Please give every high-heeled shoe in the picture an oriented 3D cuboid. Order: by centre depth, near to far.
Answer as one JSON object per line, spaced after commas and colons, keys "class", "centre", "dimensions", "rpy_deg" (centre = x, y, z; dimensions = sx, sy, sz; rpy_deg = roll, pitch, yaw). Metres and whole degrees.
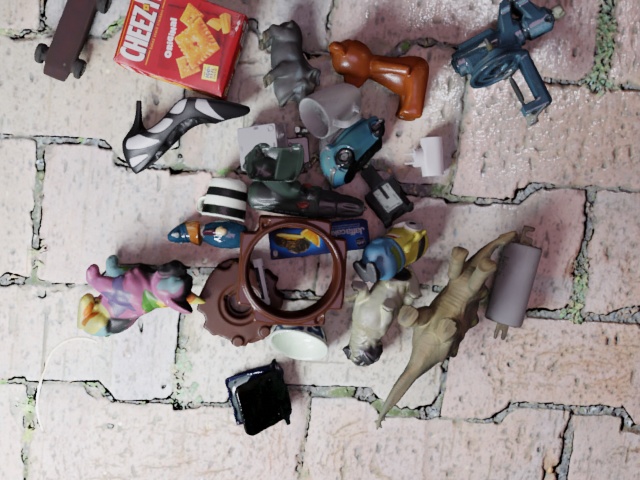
{"class": "high-heeled shoe", "centre": [-0.260, -0.199, 1.043], "dimensions": [0.249, 0.086, 0.145], "rpy_deg": [1, 99, 1]}

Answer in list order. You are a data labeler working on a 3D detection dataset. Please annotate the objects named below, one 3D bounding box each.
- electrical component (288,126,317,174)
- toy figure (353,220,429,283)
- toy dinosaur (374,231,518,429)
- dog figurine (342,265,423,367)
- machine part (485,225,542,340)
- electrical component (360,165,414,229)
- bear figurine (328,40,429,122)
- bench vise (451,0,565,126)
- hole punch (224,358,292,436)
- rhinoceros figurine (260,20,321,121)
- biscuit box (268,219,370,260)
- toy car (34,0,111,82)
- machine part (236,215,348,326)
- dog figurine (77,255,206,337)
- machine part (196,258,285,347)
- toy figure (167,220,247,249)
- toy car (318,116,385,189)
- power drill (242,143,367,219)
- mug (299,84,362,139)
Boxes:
{"class": "electrical component", "centre": [-0.045, -0.182, 1.072], "dimensions": [0.078, 0.045, 0.102], "rpy_deg": [2, 95, -5]}
{"class": "toy figure", "centre": [0.142, 0.026, 1.056], "dimensions": [0.082, 0.180, 0.089], "rpy_deg": [29, 139, 29]}
{"class": "toy dinosaur", "centre": [0.235, 0.170, 1.041], "dimensions": [0.105, 0.198, 0.471], "rpy_deg": [38, 86, 33]}
{"class": "dog figurine", "centre": [0.127, 0.154, 1.105], "dimensions": [0.172, 0.121, 0.190], "rpy_deg": [-21, 136, -33]}
{"class": "machine part", "centre": [0.399, 0.089, 1.108], "dimensions": [0.079, 0.079, 0.243], "rpy_deg": [13, 96, -5]}
{"class": "electrical component", "centre": [0.127, -0.091, 1.086], "dimensions": [0.075, 0.047, 0.119], "rpy_deg": [-38, 73, -2]}
{"class": "bear figurine", "centre": [0.106, -0.309, 1.033], "dimensions": [0.196, 0.120, 0.131], "rpy_deg": [8, 99, -2]}
{"class": "bench vise", "centre": [0.384, -0.339, 1.035], "dimensions": [0.224, 0.129, 0.240], "rpy_deg": [-23, 79, 7]}
{"class": "hole punch", "centre": [-0.128, 0.323, 1.105], "dimensions": [0.116, 0.092, 0.142], "rpy_deg": [-17, 94, -31]}
{"class": "rhinoceros figurine", "centre": [-0.056, -0.326, 1.049], "dimensions": [0.112, 0.073, 0.190], "rpy_deg": [-14, 94, -13]}
{"class": "biscuit box", "centre": [-0.002, -0.003, 1.084], "dimensions": [0.203, 0.059, 0.062], "rpy_deg": [-7, 96, -3]}
{"class": "toy car", "centre": [-0.470, -0.400, 1.023], "dimensions": [0.089, 0.053, 0.202], "rpy_deg": [19, 90, -15]}
{"class": "machine part", "centre": [-0.053, 0.056, 1.006], "dimensions": [0.201, 0.087, 0.200], "rpy_deg": [4, 92, -5]}
{"class": "dog figurine", "centre": [-0.337, 0.118, 1.031], "dimensions": [0.219, 0.108, 0.191], "rpy_deg": [16, 99, 8]}
{"class": "machine part", "centre": [-0.161, 0.126, 1.090], "dimensions": [0.179, 0.056, 0.179], "rpy_deg": [0, 94, -3]}
{"class": "toy figure", "centre": [-0.224, -0.011, 1.070], "dimensions": [0.155, 0.058, 0.064], "rpy_deg": [4, 135, -3]}
{"class": "toy car", "centre": [0.051, -0.188, 1.051], "dimensions": [0.103, 0.109, 0.161], "rpy_deg": [40, 83, 11]}
{"class": "power drill", "centre": [-0.038, -0.101, 0.998], "dimensions": [0.232, 0.207, 0.086], "rpy_deg": [5, 77, 16]}
{"class": "mug", "centre": [0.034, -0.246, 0.997], "dimensions": [0.107, 0.110, 0.080], "rpy_deg": [-39, 134, -27]}
